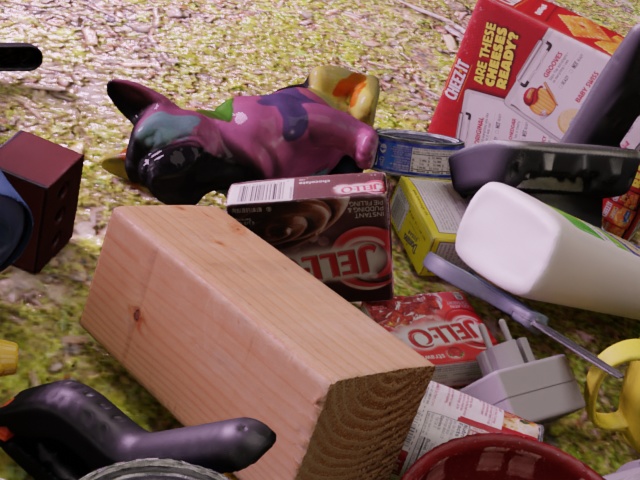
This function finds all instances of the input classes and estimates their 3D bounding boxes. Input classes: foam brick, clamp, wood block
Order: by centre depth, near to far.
[{"bbox_3d":[-0.093,0.135,0.555,0.210,0.164,0.036,12,36,35],"label":"clamp"},{"bbox_3d":[-0.045,0.063,0.641,0.090,0.091,0.206,-1,28,-47],"label":"wood block"},{"bbox_3d":[-0.204,-0.026,0.746,0.051,0.078,0.053,22,37,6],"label":"foam brick"},{"bbox_3d":[-0.328,-0.146,0.890,0.171,0.039,0.120,7,27,-5],"label":"clamp"}]

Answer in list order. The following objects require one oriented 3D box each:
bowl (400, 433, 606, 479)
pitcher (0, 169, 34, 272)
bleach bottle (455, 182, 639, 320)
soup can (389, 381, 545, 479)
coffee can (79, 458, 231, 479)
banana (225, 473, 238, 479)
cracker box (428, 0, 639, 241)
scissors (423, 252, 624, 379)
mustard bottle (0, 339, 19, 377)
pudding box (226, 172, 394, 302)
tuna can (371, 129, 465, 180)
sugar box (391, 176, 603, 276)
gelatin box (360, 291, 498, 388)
[{"bbox_3d":[0.103,0.186,0.573,0.162,0.055,0.162,10,46,-11],"label":"bowl"},{"bbox_3d":[-0.293,-0.077,0.658,0.144,0.149,0.243,-15,63,-47],"label":"pitcher"},{"bbox_3d":[0.229,0.025,0.839,0.250,0.068,0.103,15,16,-37],"label":"bleach bottle"},{"bbox_3d":[0.079,0.128,0.662,0.102,0.069,0.068,21,35,6],"label":"soup can"},{"bbox_3d":[-0.078,0.179,0.460,0.102,0.140,0.103,12,35,-8],"label":"coffee can"},{"bbox_3d":[-0.025,0.164,0.594,0.198,0.037,0.069,32,37,20],"label":"banana"},{"bbox_3d":[0.222,-0.114,0.975,0.214,0.164,0.072,30,34,17],"label":"cracker box"},{"bbox_3d":[0.133,0.048,0.761,0.096,0.016,0.202,27,5,-15],"label":"scissors"},{"bbox_3d":[-0.264,0.062,0.581,0.191,0.096,0.058,4,37,-19],"label":"mustard bottle"},{"bbox_3d":[-0.005,0.001,0.756,0.113,0.090,0.039,-2,33,6],"label":"pudding box"},{"bbox_3d":[0.085,-0.076,0.949,0.086,0.034,0.086,6,12,-2],"label":"tuna can"},{"bbox_3d":[0.154,-0.007,0.903,0.176,0.048,0.093,6,35,-21],"label":"sugar box"},{"bbox_3d":[0.080,0.072,0.773,0.089,0.030,0.073,-3,39,-26],"label":"gelatin box"}]
